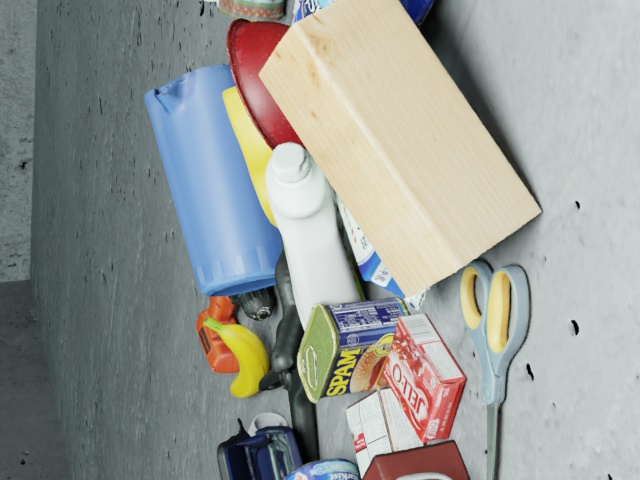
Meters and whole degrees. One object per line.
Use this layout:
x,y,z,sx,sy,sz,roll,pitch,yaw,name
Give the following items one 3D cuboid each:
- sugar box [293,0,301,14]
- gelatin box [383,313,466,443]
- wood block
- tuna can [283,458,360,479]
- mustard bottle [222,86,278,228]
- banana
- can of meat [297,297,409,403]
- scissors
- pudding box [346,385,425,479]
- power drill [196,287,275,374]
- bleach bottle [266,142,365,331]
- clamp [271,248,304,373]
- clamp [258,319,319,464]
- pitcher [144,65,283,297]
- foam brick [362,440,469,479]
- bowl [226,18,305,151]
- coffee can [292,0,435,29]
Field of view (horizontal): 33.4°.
0.019,-0.265,0.998,0.093,0.048,0.176,-117,31,-41,sugar box
0.089,0.120,0.934,0.089,0.030,0.073,-119,32,-46,gelatin box
0.056,-0.073,0.789,0.206,0.090,0.090,56,154,3,wood block
0.002,0.262,1.112,0.086,0.086,0.034,111,149,-48,tuna can
-0.038,-0.073,1.121,0.058,0.096,0.191,-22,83,25,mustard bottle
-0.095,0.154,1.349,0.070,0.037,0.198,24,150,22,banana
0.033,0.101,0.998,0.102,0.083,0.057,107,149,-43,can of meat
0.130,0.104,0.850,0.096,0.016,0.202,-127,38,-55,scissors
0.066,0.199,1.002,0.090,0.039,0.113,134,126,-62,pudding box
-0.111,0.085,1.392,0.184,0.057,0.188,-115,31,-45,power drill
-0.006,0.001,0.973,0.251,0.068,0.102,74,178,-59,bleach bottle
-0.021,0.074,1.113,0.120,0.039,0.171,25,-131,-62,clamp
-0.032,0.153,1.236,0.165,0.036,0.210,-128,36,-51,clamp
-0.102,-0.064,1.205,0.145,0.149,0.243,141,116,-70,pitcher
0.082,0.211,0.913,0.053,0.078,0.051,108,148,-49,foam brick
-0.027,-0.156,1.063,0.162,0.055,0.162,50,-152,-40,bowl
0.044,-0.208,0.873,0.140,0.102,0.103,119,140,-55,coffee can
